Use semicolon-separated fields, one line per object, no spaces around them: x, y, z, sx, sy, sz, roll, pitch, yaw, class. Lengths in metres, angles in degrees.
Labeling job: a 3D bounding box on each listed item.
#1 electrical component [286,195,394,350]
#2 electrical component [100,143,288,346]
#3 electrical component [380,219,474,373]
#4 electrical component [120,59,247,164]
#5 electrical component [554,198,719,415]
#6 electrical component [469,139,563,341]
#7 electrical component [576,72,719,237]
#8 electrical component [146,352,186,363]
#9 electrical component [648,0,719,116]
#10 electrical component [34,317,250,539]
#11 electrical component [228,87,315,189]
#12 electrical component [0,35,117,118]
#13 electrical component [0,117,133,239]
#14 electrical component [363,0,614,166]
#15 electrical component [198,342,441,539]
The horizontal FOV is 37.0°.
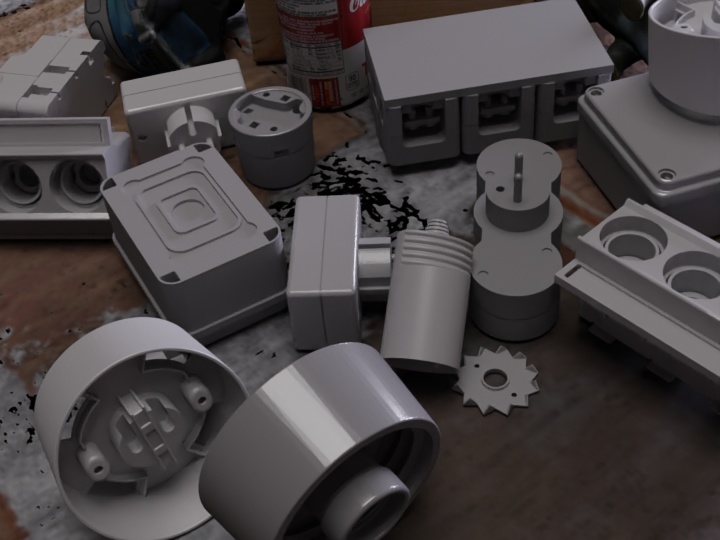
0.000;0.000;0.622;0.076;0.047;0.083;-2;44;4;electrical component
-0.098;-0.015;0.642;0.078;0.057;0.113;-25;47;-18;electrical component
0.037;0.012;0.582;0.043;0.043;0.081;6;77;12;electrical component
-0.115;-0.097;0.736;0.083;0.047;0.075;-13;46;-6;electrical component
0.175;0.023;0.568;0.079;0.063;0.121;-35;51;-27;electrical component
0.092;-0.033;0.627;0.052;0.073;0.138;2;45;8;electrical component
0.206;-0.075;0.670;0.109;0.056;0.108;-15;45;-9;electrical component
-0.119;0.059;0.581;0.046;0.040;0.040;-25;47;-26;electrical component
0.222;-0.138;0.644;0.099;0.064;0.099;-3;44;3;electrical component
-0.106;0.075;0.524;0.099;0.099;0.064;-28;42;-21;electrical component
-0.057;-0.087;0.719;0.055;0.047;0.055;-3;44;3;electrical component
-0.224;-0.124;0.773;0.056;0.050;0.089;8;46;14;electrical component
-0.213;-0.062;0.697;0.121;0.078;0.063;0;22;6;electrical component
0.084;-0.126;0.732;0.150;0.061;0.089;-9;44;-3;electrical component
-0.012;0.093;0.488;0.108;0.108;0.060;-31;56;-24;electrical component
